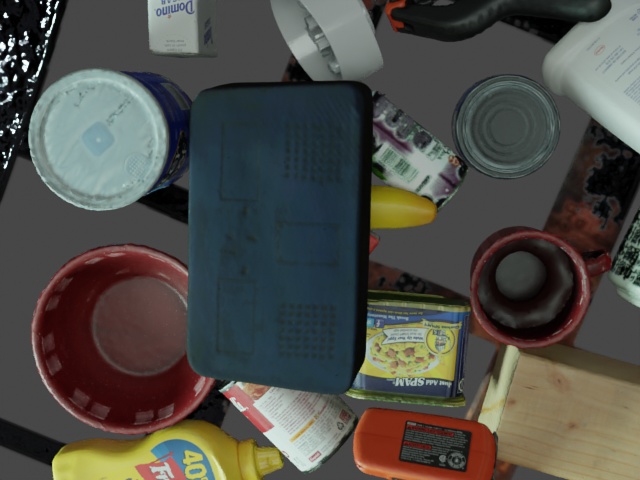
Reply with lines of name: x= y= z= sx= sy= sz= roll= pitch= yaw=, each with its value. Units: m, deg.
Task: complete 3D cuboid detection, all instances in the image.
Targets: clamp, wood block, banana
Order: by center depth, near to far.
clamp: x=0.136 y=-0.208 z=0.839 sx=0.172 sy=0.039 sz=0.120 roll=-6 pitch=55 yaw=15
banana: x=-0.006 y=-0.003 z=0.857 sx=0.198 sy=0.037 sz=0.069 roll=-29 pitch=98 yaw=11
wood block: x=0.243 y=0.150 z=0.868 sx=0.206 sy=0.091 sz=0.090 roll=15 pitch=99 yaw=1

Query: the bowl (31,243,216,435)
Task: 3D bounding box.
bowl: x=-0.157 y=0.079 z=0.901 sx=0.162 sy=0.055 sz=0.162 roll=1 pitch=98 yaw=4

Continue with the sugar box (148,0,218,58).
sugar box: x=-0.108 y=-0.232 z=0.834 sx=0.048 sy=0.093 sz=0.176 roll=3 pitch=98 yaw=4

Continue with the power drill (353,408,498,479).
power drill: x=0.067 y=0.206 z=0.858 sx=0.184 sy=0.057 sz=0.188 roll=6 pitch=142 yaw=9

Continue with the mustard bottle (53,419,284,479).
mustard bottle: x=-0.125 y=0.206 z=0.916 sx=0.191 sy=0.058 sz=0.096 roll=-13 pitch=97 yaw=5

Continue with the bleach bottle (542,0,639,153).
bleach bottle: x=0.287 y=-0.078 z=0.791 sx=0.102 sy=0.068 sz=0.251 roll=-43 pitch=66 yaw=3

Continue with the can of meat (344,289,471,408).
can of meat: x=0.073 y=0.089 z=0.887 sx=0.102 sy=0.057 sz=0.084 roll=5 pitch=96 yaw=3

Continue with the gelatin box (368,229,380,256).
gelatin box: x=-0.006 y=0.001 z=0.893 sx=0.089 sy=0.030 sz=0.073 roll=37 pitch=100 yaw=0

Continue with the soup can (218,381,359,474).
soup can: x=-0.026 y=0.137 z=0.895 sx=0.068 sy=0.068 sz=0.102 roll=-44 pitch=94 yaw=8

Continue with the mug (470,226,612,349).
mug: x=0.175 y=0.029 z=0.859 sx=0.117 sy=0.081 sz=0.093 roll=-19 pitch=96 yaw=6

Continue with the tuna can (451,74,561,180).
tuna can: x=0.151 y=-0.092 z=0.867 sx=0.086 sy=0.033 sz=0.086 roll=0 pitch=97 yaw=3

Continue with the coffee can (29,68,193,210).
coffee can: x=-0.155 y=-0.082 z=0.835 sx=0.103 sy=0.140 sz=0.103 roll=1 pitch=98 yaw=3
